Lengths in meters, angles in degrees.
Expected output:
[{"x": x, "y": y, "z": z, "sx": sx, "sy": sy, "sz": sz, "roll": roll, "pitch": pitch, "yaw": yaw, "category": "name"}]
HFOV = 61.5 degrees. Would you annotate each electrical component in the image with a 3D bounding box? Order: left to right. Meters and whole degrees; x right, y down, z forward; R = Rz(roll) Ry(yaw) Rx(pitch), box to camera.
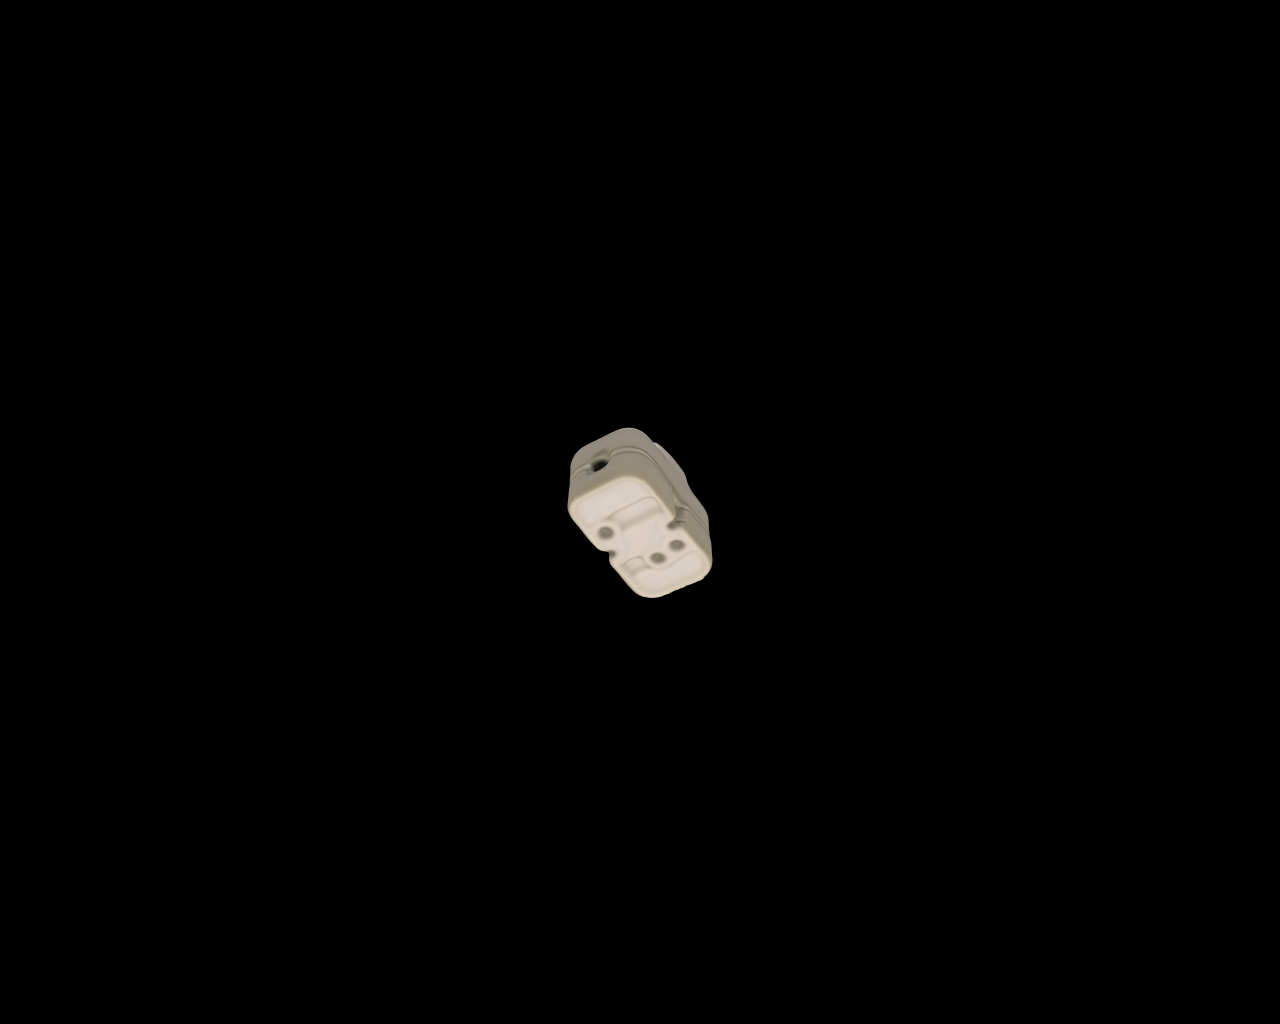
[{"x": 0.001, "y": -0.003, "z": 0.650, "sx": 0.053, "sy": 0.059, "sz": 0.095, "roll": -25, "pitch": -54, "yaw": 20, "category": "electrical component"}]
